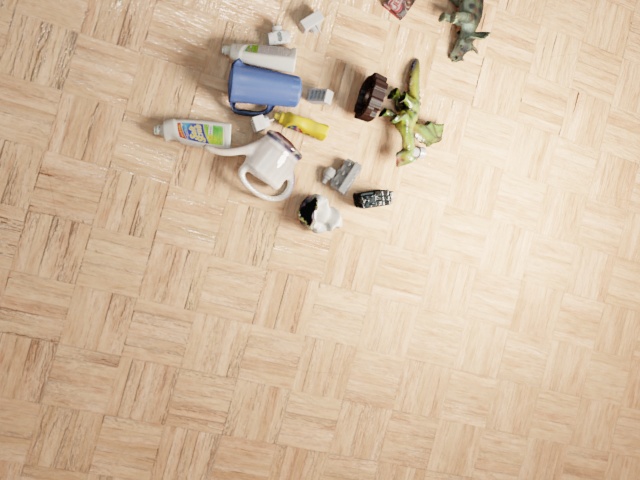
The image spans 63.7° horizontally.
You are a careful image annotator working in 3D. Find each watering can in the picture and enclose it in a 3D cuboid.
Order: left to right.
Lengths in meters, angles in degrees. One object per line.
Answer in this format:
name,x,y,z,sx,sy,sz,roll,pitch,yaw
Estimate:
watering can,-0.205,-0.280,1.749,0.343,0.105,0.225,38,85,-29

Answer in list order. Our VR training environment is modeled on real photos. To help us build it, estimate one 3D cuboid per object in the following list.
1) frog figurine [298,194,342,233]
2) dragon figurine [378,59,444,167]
frog figurine,0.006,-0.092,1.834,0.159,0.122,0.138,4,82,-48
dragon figurine,0.359,-0.451,1.894,0.240,0.122,0.416,36,71,-21
